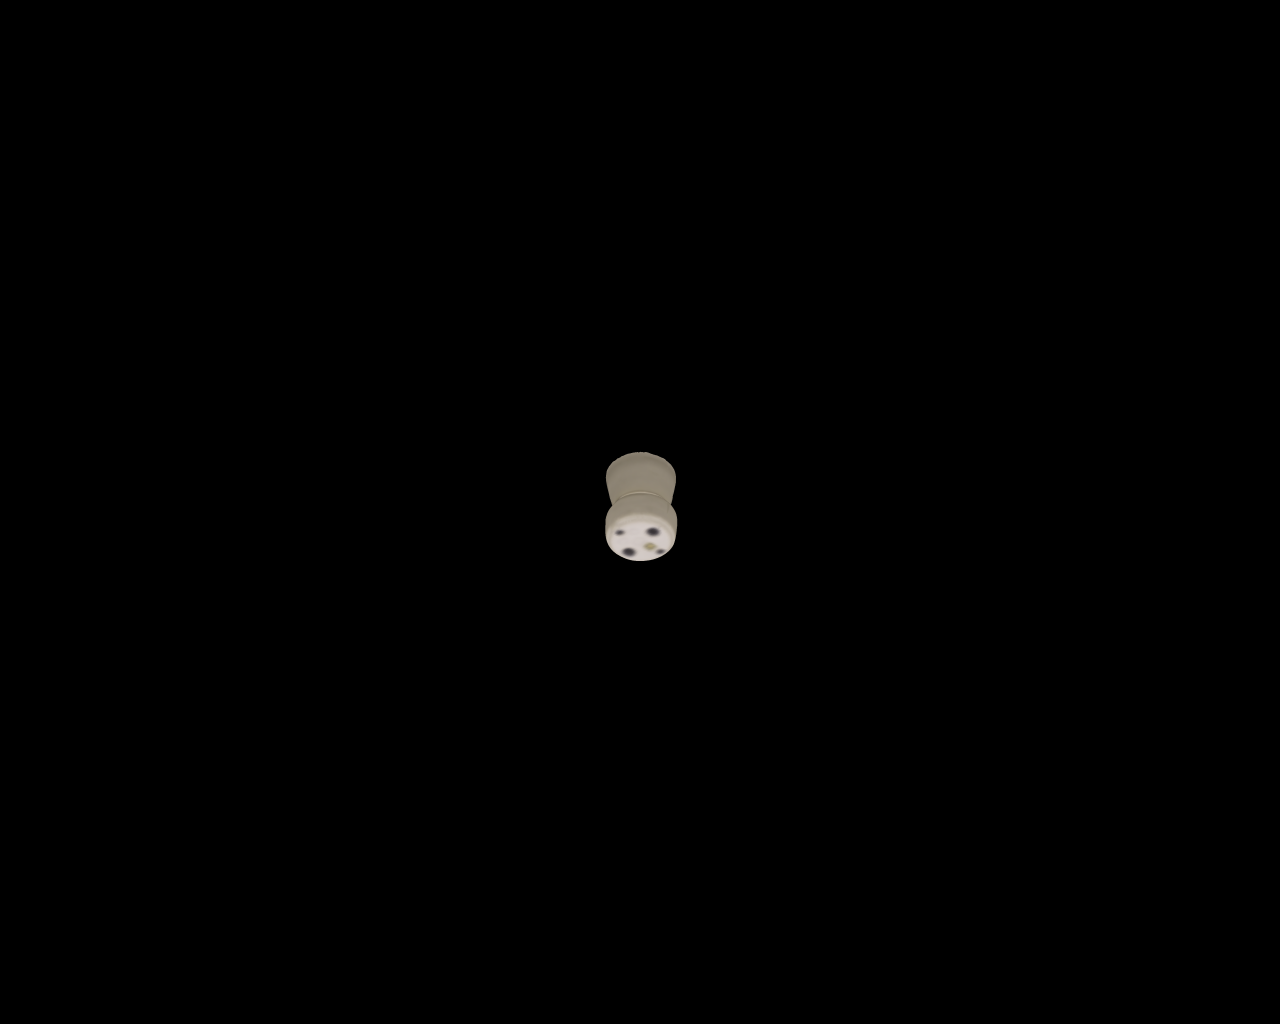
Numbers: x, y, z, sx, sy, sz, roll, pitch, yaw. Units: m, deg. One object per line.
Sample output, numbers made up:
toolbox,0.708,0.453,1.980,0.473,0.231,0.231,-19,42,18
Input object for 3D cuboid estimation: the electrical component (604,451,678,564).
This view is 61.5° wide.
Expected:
electrical component,0.001,-0.003,0.650,0.045,0.055,0.044,0,-43,0
